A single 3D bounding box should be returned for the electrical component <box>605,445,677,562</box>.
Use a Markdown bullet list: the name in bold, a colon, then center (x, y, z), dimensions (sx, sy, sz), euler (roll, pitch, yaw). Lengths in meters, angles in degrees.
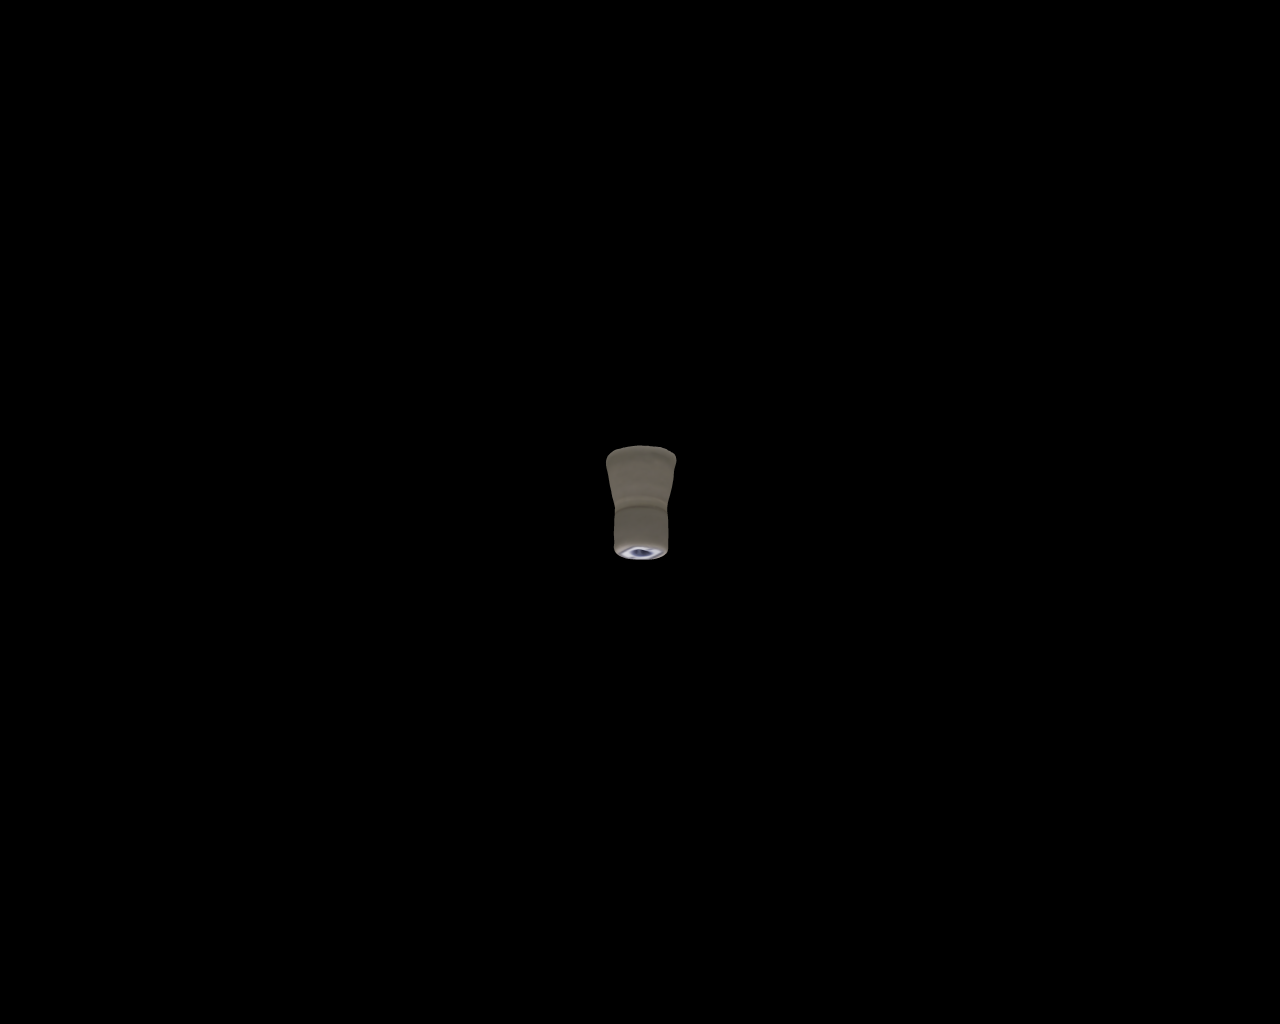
- **electrical component**: center (0.001, -0.003, 0.650), dimensions (0.044, 0.065, 0.044), euler (0, -20, 0)
